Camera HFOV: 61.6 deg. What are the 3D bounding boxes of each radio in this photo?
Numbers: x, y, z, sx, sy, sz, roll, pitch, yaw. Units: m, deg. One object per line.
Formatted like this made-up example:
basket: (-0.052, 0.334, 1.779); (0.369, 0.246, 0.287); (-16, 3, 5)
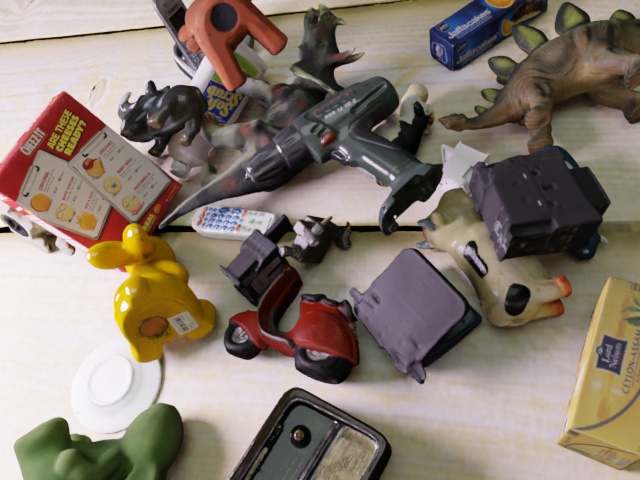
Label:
radio: (-0.034, 0.281, 0.570); (0.131, 0.073, 0.229); (26, 70, 26)

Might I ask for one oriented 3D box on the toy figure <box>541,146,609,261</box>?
toy figure: (0.313, -0.048, 0.684); (0.064, 0.057, 0.154); (-36, 50, 40)

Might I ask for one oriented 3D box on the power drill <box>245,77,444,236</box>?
power drill: (0.041, -0.100, 0.709); (0.232, 0.085, 0.207); (-40, 59, -8)

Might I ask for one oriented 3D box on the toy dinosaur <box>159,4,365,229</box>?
toy dinosaur: (-0.067, -0.158, 0.816); (0.192, 0.131, 0.405); (17, 72, 23)

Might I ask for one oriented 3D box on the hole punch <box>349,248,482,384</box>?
hole punch: (0.118, 0.087, 0.648); (0.116, 0.092, 0.142); (-47, 62, 13)

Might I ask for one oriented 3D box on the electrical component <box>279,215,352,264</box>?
electrical component: (-0.001, -0.001, 0.718); (0.045, 0.102, 0.078); (33, 98, 31)

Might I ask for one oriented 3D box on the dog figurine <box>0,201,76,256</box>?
dog figurine: (-0.409, -0.083, 0.879); (0.173, 0.121, 0.190); (15, 51, 19)

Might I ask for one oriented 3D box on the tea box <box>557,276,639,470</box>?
tea box: (0.305, 0.136, 0.553); (0.068, 0.098, 0.169); (18, 68, 24)

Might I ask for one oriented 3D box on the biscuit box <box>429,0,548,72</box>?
biscuit box: (0.273, -0.355, 0.868); (0.203, 0.059, 0.063); (-35, 58, -6)

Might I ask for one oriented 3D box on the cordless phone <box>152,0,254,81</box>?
cordless phone: (-0.208, -0.372, 0.931); (0.089, 0.184, 0.146); (27, 71, 31)

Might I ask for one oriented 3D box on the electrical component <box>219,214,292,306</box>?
electrical component: (-0.072, 0.024, 0.732); (0.119, 0.074, 0.048); (-43, 59, -15)

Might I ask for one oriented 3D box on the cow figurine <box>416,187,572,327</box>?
cow figurine: (0.200, 0.017, 0.661); (0.127, 0.085, 0.195); (-18, 58, -4)

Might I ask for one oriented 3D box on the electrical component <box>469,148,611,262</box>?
electrical component: (0.254, -0.044, 0.617); (0.134, 0.058, 0.115); (-11, 57, -5)

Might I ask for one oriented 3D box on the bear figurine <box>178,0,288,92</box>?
bear figurine: (-0.144, -0.309, 0.811); (0.120, 0.131, 0.196); (-42, 22, -2)

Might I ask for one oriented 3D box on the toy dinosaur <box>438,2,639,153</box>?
toy dinosaur: (0.379, -0.254, 0.760); (0.472, 0.105, 0.199); (-21, 54, -3)

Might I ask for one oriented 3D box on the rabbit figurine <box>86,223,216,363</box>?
rabbit figurine: (-0.236, 0.054, 0.725); (0.122, 0.162, 0.173); (-30, 38, 7)

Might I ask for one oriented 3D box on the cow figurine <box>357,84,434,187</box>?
cow figurine: (0.119, -0.156, 0.788); (0.167, 0.068, 0.098); (-45, 65, -9)

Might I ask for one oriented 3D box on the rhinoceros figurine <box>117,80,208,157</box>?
rhinoceros figurine: (-0.247, -0.190, 0.807); (0.191, 0.073, 0.112); (2, 72, 44)

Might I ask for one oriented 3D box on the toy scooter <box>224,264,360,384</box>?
toy scooter: (-0.026, 0.097, 0.677); (0.184, 0.075, 0.135); (10, 62, 25)

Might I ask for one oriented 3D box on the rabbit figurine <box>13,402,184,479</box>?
rabbit figurine: (-0.235, 0.256, 0.615); (0.170, 0.121, 0.159); (-25, 50, -18)
